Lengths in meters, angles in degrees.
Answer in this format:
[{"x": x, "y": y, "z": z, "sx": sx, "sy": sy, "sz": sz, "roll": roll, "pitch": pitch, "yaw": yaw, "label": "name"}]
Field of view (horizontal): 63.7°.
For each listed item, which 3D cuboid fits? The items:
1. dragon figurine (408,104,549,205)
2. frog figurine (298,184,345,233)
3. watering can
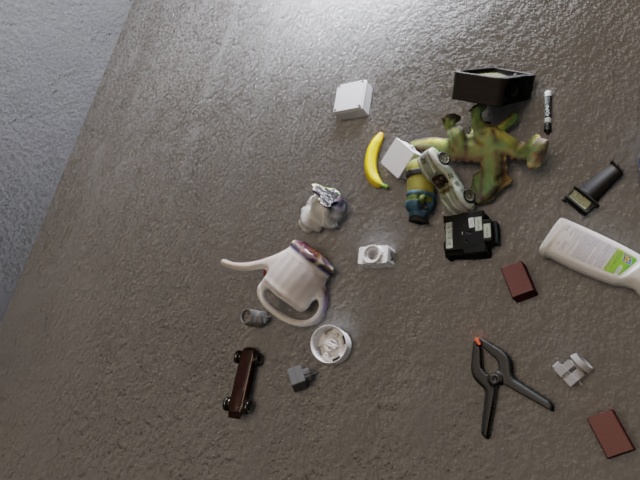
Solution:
[{"x": 0.400, "y": -0.210, "z": 1.345, "sx": 0.406, "sy": 0.121, "sz": 0.246, "roll": -17, "pitch": 66, "yaw": 46, "label": "dragon figurine"}, {"x": 0.005, "y": -0.079, "z": 1.566, "sx": 0.139, "sy": 0.124, "sz": 0.156, "roll": 47, "pitch": 135, "yaw": 30, "label": "frog figurine"}, {"x": -0.109, "y": 0.095, "z": 1.500, "sx": 0.350, "sy": 0.103, "sz": 0.225, "roll": 37, "pitch": 87, "yaw": 12, "label": "watering can"}]
